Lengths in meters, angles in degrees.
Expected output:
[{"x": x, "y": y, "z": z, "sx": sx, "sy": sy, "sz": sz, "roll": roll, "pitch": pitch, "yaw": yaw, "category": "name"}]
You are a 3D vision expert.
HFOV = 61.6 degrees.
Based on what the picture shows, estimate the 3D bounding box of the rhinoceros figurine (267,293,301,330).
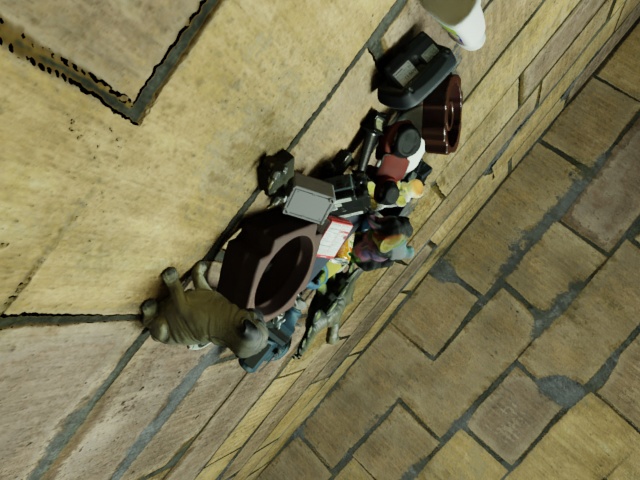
[{"x": -0.131, "y": 0.153, "z": 1.147, "sx": 0.190, "sy": 0.112, "sz": 0.073, "roll": -38, "pitch": 158, "yaw": -8, "category": "rhinoceros figurine"}]

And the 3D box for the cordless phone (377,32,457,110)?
[{"x": 0.165, "y": -0.291, "z": 1.022, "sx": 0.146, "sy": 0.089, "sz": 0.184, "roll": -46, "pitch": 180, "yaw": -11, "category": "cordless phone"}]

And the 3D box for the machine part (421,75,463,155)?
[{"x": 0.258, "y": -0.263, "z": 1.132, "sx": 0.179, "sy": 0.056, "sz": 0.179, "roll": 7, "pitch": 90, "yaw": -66, "category": "machine part"}]

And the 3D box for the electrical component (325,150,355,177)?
[{"x": 0.041, "y": -0.151, "z": 1.079, "sx": 0.063, "sy": 0.021, "sz": 0.094, "roll": -52, "pitch": 161, "yaw": 7, "category": "electrical component"}]

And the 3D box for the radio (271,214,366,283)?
[{"x": -0.002, "y": -0.004, "z": 1.194, "sx": 0.229, "sy": 0.073, "sz": 0.131, "roll": -50, "pitch": 161, "yaw": -3, "category": "radio"}]

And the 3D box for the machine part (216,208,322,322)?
[{"x": -0.095, "y": 0.049, "z": 1.008, "sx": 0.201, "sy": 0.087, "sz": 0.201, "roll": -24, "pitch": 139, "yaw": -53, "category": "machine part"}]

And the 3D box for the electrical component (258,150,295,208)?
[{"x": -0.070, "y": -0.101, "z": 0.888, "sx": 0.078, "sy": 0.045, "sz": 0.102, "roll": -37, "pitch": 158, "yaw": -29, "category": "electrical component"}]

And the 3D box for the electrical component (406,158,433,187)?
[{"x": 0.251, "y": -0.188, "z": 1.410, "sx": 0.048, "sy": 0.075, "sz": 0.119, "roll": -39, "pitch": 156, "yaw": -28, "category": "electrical component"}]

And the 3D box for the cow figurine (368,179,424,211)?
[{"x": 0.161, "y": -0.104, "z": 1.282, "sx": 0.167, "sy": 0.068, "sz": 0.098, "roll": -9, "pitch": 176, "yaw": -21, "category": "cow figurine"}]

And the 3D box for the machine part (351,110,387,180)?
[{"x": 0.099, "y": -0.190, "z": 1.081, "sx": 0.084, "sy": 0.039, "sz": 0.138, "roll": -27, "pitch": 135, "yaw": -71, "category": "machine part"}]

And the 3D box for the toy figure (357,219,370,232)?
[{"x": 0.165, "y": -0.030, "z": 1.453, "sx": 0.154, "sy": 0.064, "sz": 0.057, "roll": 4, "pitch": 137, "yaw": -31, "category": "toy figure"}]

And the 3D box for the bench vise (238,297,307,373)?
[{"x": -0.109, "y": 0.206, "z": 1.307, "sx": 0.223, "sy": 0.129, "sz": 0.240, "roll": -63, "pitch": 180, "yaw": 10, "category": "bench vise"}]

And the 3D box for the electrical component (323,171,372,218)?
[{"x": 0.042, "y": -0.087, "z": 1.066, "sx": 0.115, "sy": 0.058, "sz": 0.134, "roll": -13, "pitch": 164, "yaw": 4, "category": "electrical component"}]

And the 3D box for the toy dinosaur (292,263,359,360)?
[{"x": 0.020, "y": 0.173, "z": 1.419, "sx": 0.471, "sy": 0.105, "sz": 0.198, "roll": -62, "pitch": 165, "yaw": -47, "category": "toy dinosaur"}]

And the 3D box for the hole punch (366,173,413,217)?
[{"x": 0.173, "y": -0.110, "z": 1.389, "sx": 0.116, "sy": 0.092, "sz": 0.142, "roll": -86, "pitch": -160, "yaw": -59, "category": "hole punch"}]

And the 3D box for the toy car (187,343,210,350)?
[{"x": -0.201, "y": 0.149, "z": 1.032, "sx": 0.202, "sy": 0.074, "sz": 0.056, "roll": -24, "pitch": 148, "yaw": -52, "category": "toy car"}]

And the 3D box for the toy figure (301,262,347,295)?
[{"x": 0.001, "y": 0.063, "z": 1.320, "sx": 0.180, "sy": 0.082, "sz": 0.089, "roll": -31, "pitch": 156, "yaw": -38, "category": "toy figure"}]

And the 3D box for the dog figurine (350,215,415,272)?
[{"x": 0.135, "y": 0.003, "z": 1.265, "sx": 0.192, "sy": 0.108, "sz": 0.219, "roll": -21, "pitch": 167, "yaw": 17, "category": "dog figurine"}]

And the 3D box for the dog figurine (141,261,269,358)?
[{"x": -0.189, "y": 0.151, "z": 0.883, "sx": 0.121, "sy": 0.191, "sz": 0.172, "roll": -24, "pitch": 151, "yaw": -52, "category": "dog figurine"}]

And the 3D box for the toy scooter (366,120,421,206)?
[{"x": 0.141, "y": -0.172, "z": 1.152, "sx": 0.075, "sy": 0.135, "sz": 0.183, "roll": 11, "pitch": 104, "yaw": -26, "category": "toy scooter"}]
